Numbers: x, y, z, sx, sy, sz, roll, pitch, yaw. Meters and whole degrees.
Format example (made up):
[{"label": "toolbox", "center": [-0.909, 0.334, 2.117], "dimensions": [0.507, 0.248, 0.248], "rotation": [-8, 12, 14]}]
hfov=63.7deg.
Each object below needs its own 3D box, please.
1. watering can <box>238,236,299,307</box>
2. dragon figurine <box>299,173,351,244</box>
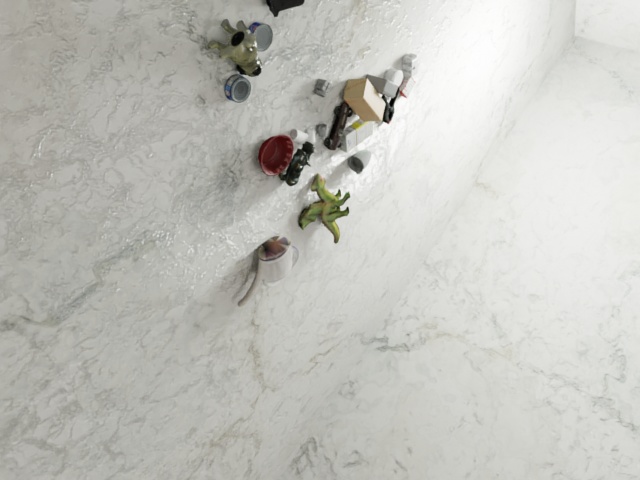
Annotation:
[{"label": "watering can", "center": [-0.213, 0.119, 2.132], "dimensions": [0.353, 0.105, 0.219], "rotation": [-38, 142, -32]}, {"label": "dragon figurine", "center": [0.007, -0.115, 2.290], "dimensions": [0.244, 0.124, 0.401], "rotation": [-15, 128, -27]}]
